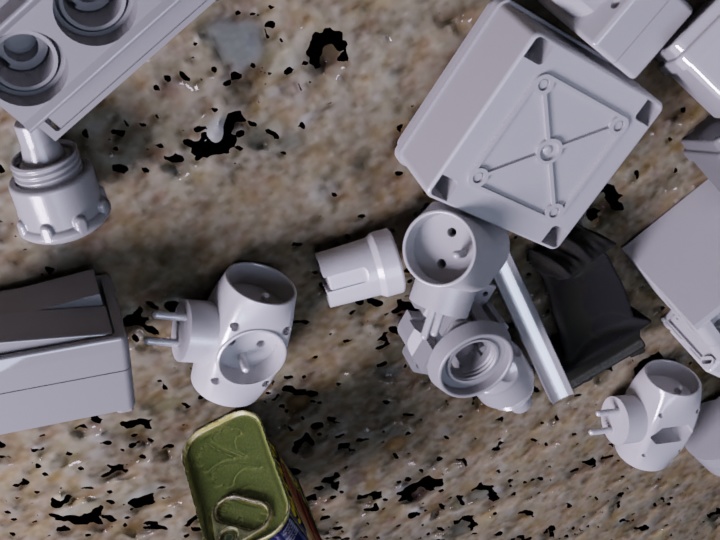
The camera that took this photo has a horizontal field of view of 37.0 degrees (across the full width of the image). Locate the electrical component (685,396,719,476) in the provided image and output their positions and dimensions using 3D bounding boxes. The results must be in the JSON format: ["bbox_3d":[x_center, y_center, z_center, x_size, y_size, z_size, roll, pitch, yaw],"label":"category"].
[{"bbox_3d":[0.312,0.098,0.844,0.138,0.052,0.074,-42,130,10],"label":"electrical component"}]

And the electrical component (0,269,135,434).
[{"bbox_3d":[-0.176,0.044,0.584,0.096,0.061,0.061,-10,128,-17],"label":"electrical component"}]

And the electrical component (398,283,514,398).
[{"bbox_3d":[0.064,0.044,0.692,0.058,0.057,0.078,13,119,-31],"label":"electrical component"}]

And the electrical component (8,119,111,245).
[{"bbox_3d":[-0.155,-0.047,0.538,0.048,0.048,0.062,-17,123,-11],"label":"electrical component"}]

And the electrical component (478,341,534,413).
[{"bbox_3d":[0.100,0.077,0.741,0.043,0.043,0.062,-35,133,4],"label":"electrical component"}]

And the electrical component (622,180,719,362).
[{"bbox_3d":[0.267,-0.021,0.709,0.150,0.089,0.062,-40,130,8],"label":"electrical component"}]

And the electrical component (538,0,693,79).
[{"bbox_3d":[0.122,-0.149,0.566,0.077,0.065,0.047,27,111,-36],"label":"electrical component"}]

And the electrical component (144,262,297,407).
[{"bbox_3d":[-0.085,0.037,0.630,0.079,0.044,0.077,7,122,-27],"label":"electrical component"}]

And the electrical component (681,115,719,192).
[{"bbox_3d":[0.258,-0.089,0.639,0.109,0.108,0.056,-41,92,9],"label":"electrical component"}]

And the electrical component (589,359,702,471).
[{"bbox_3d":[0.210,0.112,0.816,0.079,0.043,0.077,-3,126,-21],"label":"electrical component"}]

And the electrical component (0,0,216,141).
[{"bbox_3d":[-0.122,-0.128,0.478,0.121,0.063,0.079,-39,130,8],"label":"electrical component"}]

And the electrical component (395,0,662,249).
[{"bbox_3d":[0.095,-0.081,0.612,0.109,0.056,0.108,20,115,-34],"label":"electrical component"}]

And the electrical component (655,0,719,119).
[{"bbox_3d":[0.222,-0.138,0.587,0.056,0.109,0.108,44,104,1],"label":"electrical component"}]

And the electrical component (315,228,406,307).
[{"bbox_3d":[0.000,0.000,0.644,0.046,0.040,0.040,-16,130,-5],"label":"electrical component"}]

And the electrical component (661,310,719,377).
[{"bbox_3d":[0.279,0.028,0.770,0.061,0.061,0.096,23,113,-35],"label":"electrical component"}]

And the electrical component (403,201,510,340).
[{"bbox_3d":[0.052,0.003,0.634,0.077,0.044,0.079,-7,116,-68],"label":"electrical component"}]
